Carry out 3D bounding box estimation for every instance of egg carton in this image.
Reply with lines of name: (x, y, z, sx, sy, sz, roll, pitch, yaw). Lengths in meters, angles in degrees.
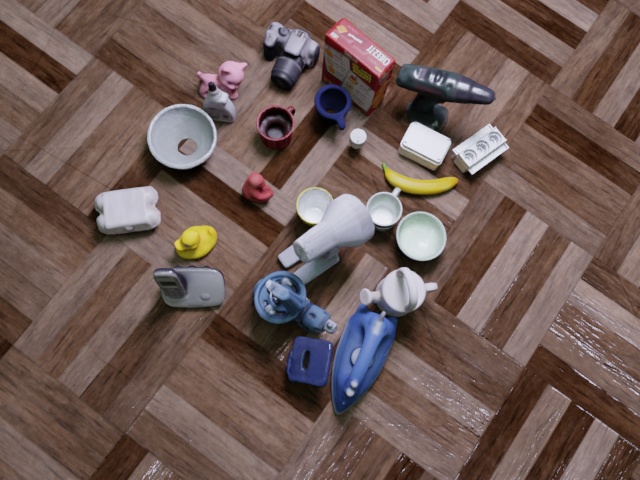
egg carton: (-0.457, -0.069, 1.365, 0.150, 0.069, 0.107, -10, 79, -5)

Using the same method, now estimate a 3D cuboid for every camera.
camera: (-0.087, -0.466, 1.453, 0.143, 0.101, 0.137, 24, 78, 2)

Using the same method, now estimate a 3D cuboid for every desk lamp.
desk lamp: (0.012, 0.005, 1.300, 0.203, 0.213, 0.118, -36, 82, -9)

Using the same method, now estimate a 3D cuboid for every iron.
iron: (0.092, 0.273, 1.284, 0.118, 0.141, 0.258, 22, 78, 2)

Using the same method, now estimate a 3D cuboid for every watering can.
watering can: (0.180, 0.120, 1.295, 0.173, 0.194, 0.101, -31, 81, -9)

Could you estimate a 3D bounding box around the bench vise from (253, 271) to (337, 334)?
bench vise: (-0.053, 0.132, 1.266, 0.207, 0.219, 0.121, 12, 78, 0)

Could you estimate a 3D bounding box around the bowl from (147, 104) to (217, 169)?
bowl: (-0.333, -0.243, 1.406, 0.167, 0.074, 0.167, 1, 78, -3)

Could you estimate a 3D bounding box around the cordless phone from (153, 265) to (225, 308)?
cordless phone: (-0.292, 0.097, 1.279, 0.147, 0.185, 0.094, -3, 78, -3)

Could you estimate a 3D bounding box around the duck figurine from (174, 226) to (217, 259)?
duck figurine: (-0.296, -0.001, 1.350, 0.104, 0.086, 0.077, -28, 81, -8)

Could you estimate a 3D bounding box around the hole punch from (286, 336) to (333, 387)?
hole punch: (-0.024, 0.278, 1.303, 0.101, 0.091, 0.109, 10, 78, -1)

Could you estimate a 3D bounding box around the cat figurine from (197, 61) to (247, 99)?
cat figurine: (-0.242, -0.406, 1.423, 0.128, 0.117, 0.067, -1, 78, -3)

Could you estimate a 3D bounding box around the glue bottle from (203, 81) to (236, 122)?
glue bottle: (-0.249, -0.337, 1.380, 0.078, 0.173, 0.037, 10, 78, 0)

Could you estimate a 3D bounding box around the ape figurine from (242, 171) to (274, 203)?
ape figurine: (-0.152, -0.132, 1.383, 0.076, 0.092, 0.078, -10, 78, -5)

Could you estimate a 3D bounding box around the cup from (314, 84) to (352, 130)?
cup: (0.035, -0.317, 1.431, 0.092, 0.095, 0.118, -21, 80, -7)

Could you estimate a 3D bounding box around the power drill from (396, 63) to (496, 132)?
power drill: (0.290, -0.346, 1.393, 0.229, 0.208, 0.076, 20, 78, 2)
